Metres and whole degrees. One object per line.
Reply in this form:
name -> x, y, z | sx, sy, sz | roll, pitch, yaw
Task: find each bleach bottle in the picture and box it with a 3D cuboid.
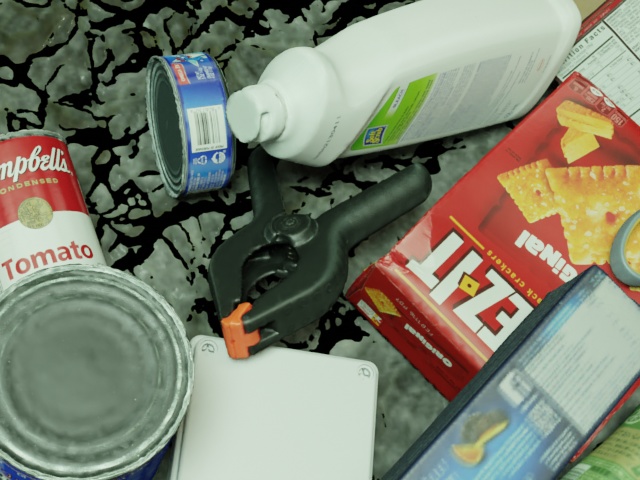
bleach bottle -> 0.050, -0.102, 0.645 | 0.250, 0.103, 0.068 | -19, 55, -41

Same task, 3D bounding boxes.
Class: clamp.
clamp -> -0.004, 0.001, 0.617 | 0.120, 0.039, 0.171 | -1, 42, 19

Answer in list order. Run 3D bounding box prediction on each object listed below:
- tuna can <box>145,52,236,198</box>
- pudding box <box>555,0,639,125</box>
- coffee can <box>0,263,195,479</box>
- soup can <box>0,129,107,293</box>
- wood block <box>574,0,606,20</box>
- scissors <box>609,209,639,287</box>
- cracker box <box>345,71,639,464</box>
tuna can -> -0.079, -0.070, 0.646 | 0.033, 0.086, 0.086 | -10, 70, -20
pudding box -> 0.223, -0.114, 0.726 | 0.113, 0.090, 0.039 | 43, 35, -9
coffee can -> -0.122, 0.084, 0.536 | 0.102, 0.140, 0.103 | 5, 66, -12
soup can -> -0.162, -0.002, 0.605 | 0.068, 0.069, 0.102 | -16, 73, -20
wood block -> 0.238, -0.182, 0.775 | 0.206, 0.090, 0.090 | 26, 63, -3
scissors -> 0.265, -0.014, 0.669 | 0.201, 0.016, 0.096 | -29, 83, -23
cracker box -> 0.150, 0.016, 0.675 | 0.164, 0.072, 0.213 | 45, 64, 6
